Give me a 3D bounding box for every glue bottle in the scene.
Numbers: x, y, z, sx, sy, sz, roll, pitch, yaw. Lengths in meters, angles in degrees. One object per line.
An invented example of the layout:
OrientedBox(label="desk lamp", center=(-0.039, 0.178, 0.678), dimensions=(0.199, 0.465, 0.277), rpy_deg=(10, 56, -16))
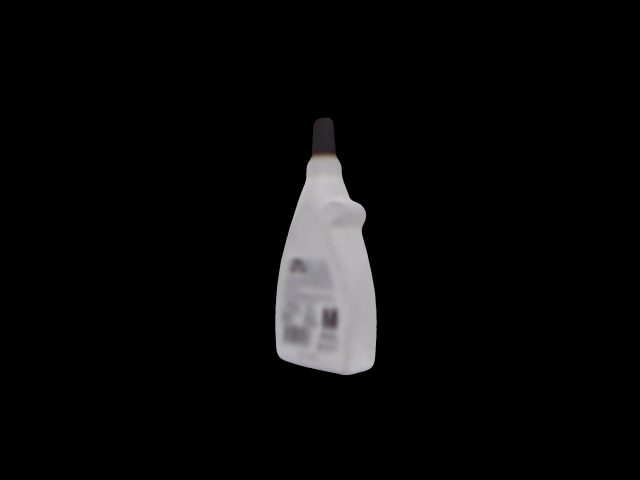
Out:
OrientedBox(label="glue bottle", center=(0.004, 0.001, 0.400), dimensions=(0.077, 0.173, 0.037), rpy_deg=(2, 3, 43))
